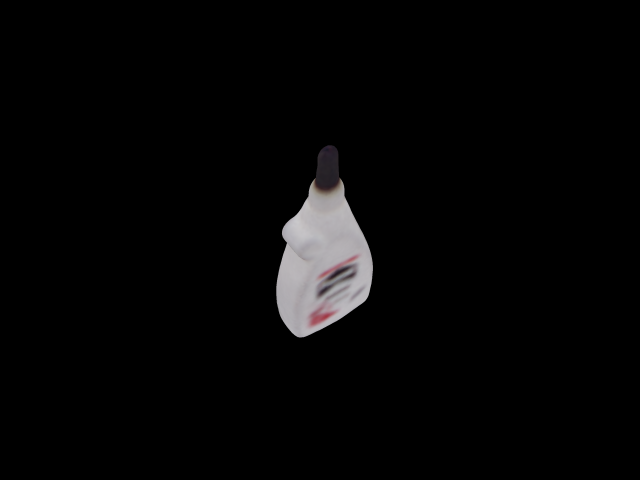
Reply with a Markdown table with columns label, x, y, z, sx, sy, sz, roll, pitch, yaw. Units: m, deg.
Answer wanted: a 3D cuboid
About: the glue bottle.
| label | x | y | z | sx | sy | sz | roll | pitch | yaw |
| --- | --- | --- | --- | --- | --- | --- | --- | --- | --- |
| glue bottle | 0.004 | 0.001 | 0.400 | 0.078 | 0.173 | 0.037 | -32 | 58 | -22 |
